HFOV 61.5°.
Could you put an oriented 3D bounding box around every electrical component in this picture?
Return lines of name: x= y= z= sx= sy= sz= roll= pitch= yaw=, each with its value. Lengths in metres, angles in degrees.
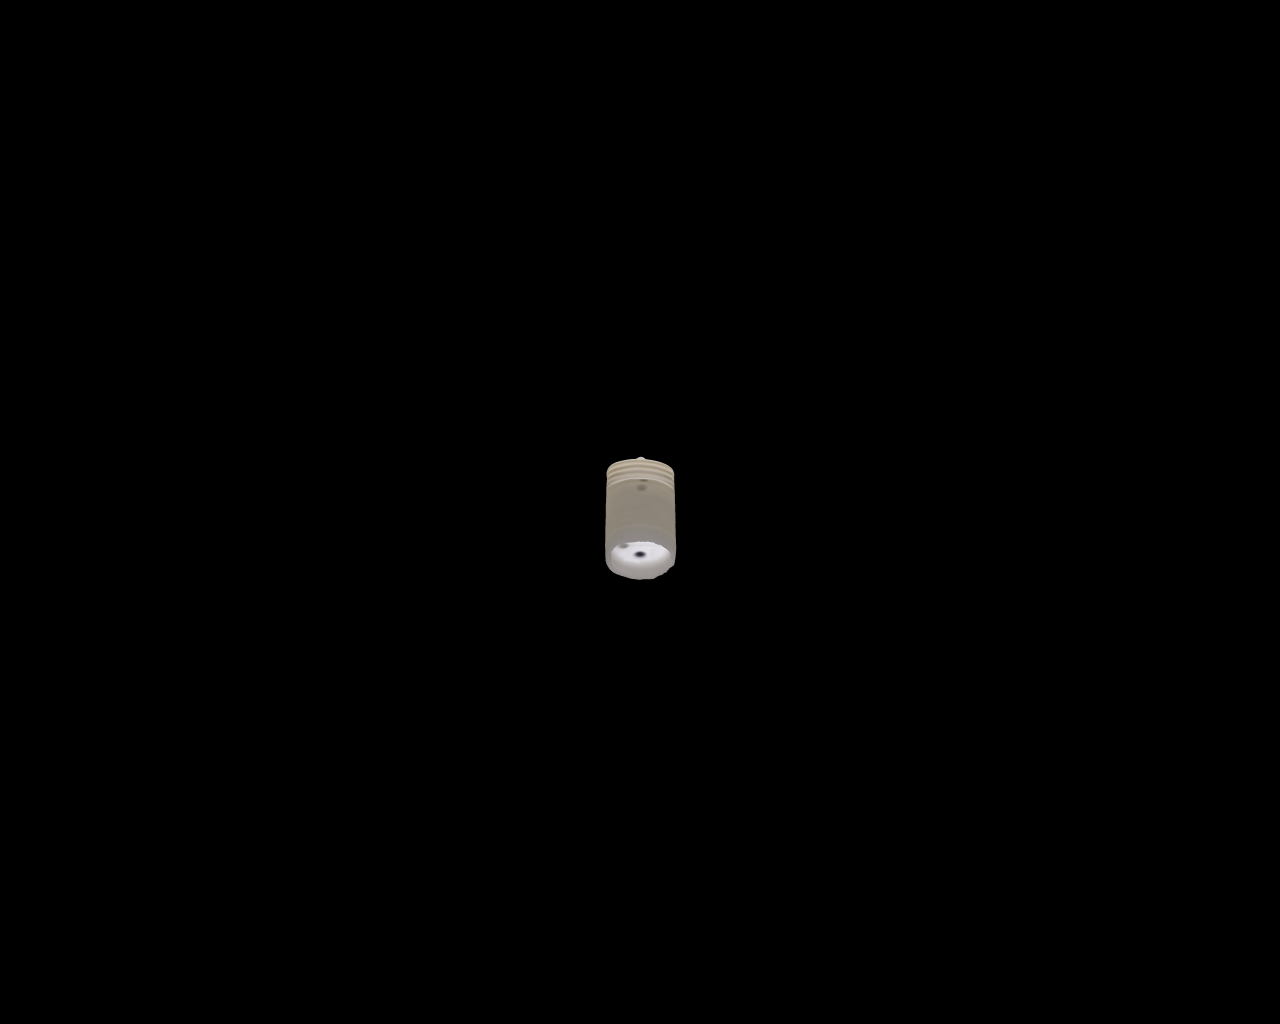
electrical component: x=0.001 y=-0.003 z=0.650 sx=0.043 sy=0.081 sz=0.043 roll=0 pitch=-37 yaw=0
